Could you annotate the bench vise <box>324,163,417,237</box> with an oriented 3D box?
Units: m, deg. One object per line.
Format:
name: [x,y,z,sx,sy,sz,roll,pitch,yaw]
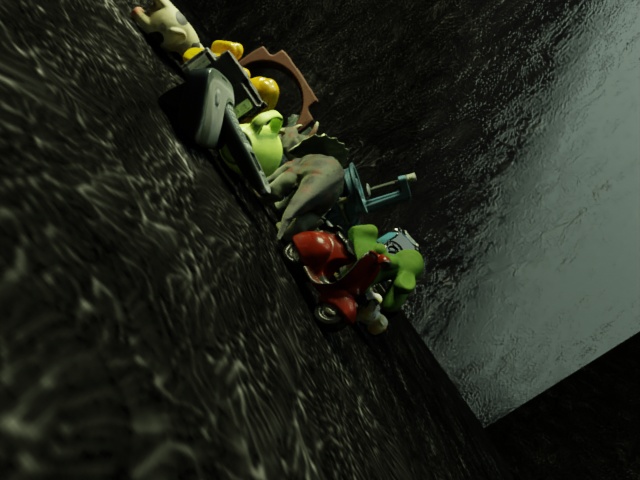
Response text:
bench vise: [0.106,-0.085,1.216,0.129,0.241,0.223,-74,145,-72]

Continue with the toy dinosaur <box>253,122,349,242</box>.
toy dinosaur: [-0.017,-0.108,0.997,0.131,0.192,0.405,51,6,-25]

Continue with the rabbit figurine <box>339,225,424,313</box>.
rabbit figurine: [0.137,0.053,1.063,0.121,0.170,0.159,113,-28,-44]

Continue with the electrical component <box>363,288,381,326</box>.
electrical component: [0.100,0.138,1.173,0.094,0.063,0.021,69,9,26]

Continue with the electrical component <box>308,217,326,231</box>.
electrical component: [-0.004,-0.004,1.091,0.102,0.078,0.045,52,-6,-10]

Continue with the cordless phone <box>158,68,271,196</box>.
cordless phone: [-0.133,-0.140,0.765,0.184,0.089,0.146,59,5,-1]

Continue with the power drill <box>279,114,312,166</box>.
power drill: [-0.075,-0.212,1.348,0.232,0.086,0.207,52,48,-12]

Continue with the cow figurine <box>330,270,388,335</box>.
cow figurine: [0.078,0.117,1.114,0.098,0.068,0.167,40,12,-50]

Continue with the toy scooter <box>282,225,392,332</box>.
toy scooter: [0.029,0.039,0.804,0.075,0.135,0.184,47,9,-50]

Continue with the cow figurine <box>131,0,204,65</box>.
cow figurine: [-0.263,-0.376,1.026,0.127,0.085,0.195,50,3,4]

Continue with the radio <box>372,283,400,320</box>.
radio: [0.119,0.138,1.304,0.131,0.073,0.229,57,6,16]

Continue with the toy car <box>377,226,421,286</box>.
toy car: [0.161,0.044,1.295,0.109,0.162,0.103,47,-38,5]

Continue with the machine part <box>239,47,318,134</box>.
machine part: [-0.122,-0.307,1.206,0.201,0.201,0.087,55,2,-6]

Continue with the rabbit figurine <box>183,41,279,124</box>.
rabbit figurine: [-0.156,-0.266,0.981,0.173,0.162,0.122,22,30,19]

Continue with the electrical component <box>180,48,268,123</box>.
electrical component: [-0.170,-0.249,0.901,0.134,0.115,0.058,56,3,-8]
